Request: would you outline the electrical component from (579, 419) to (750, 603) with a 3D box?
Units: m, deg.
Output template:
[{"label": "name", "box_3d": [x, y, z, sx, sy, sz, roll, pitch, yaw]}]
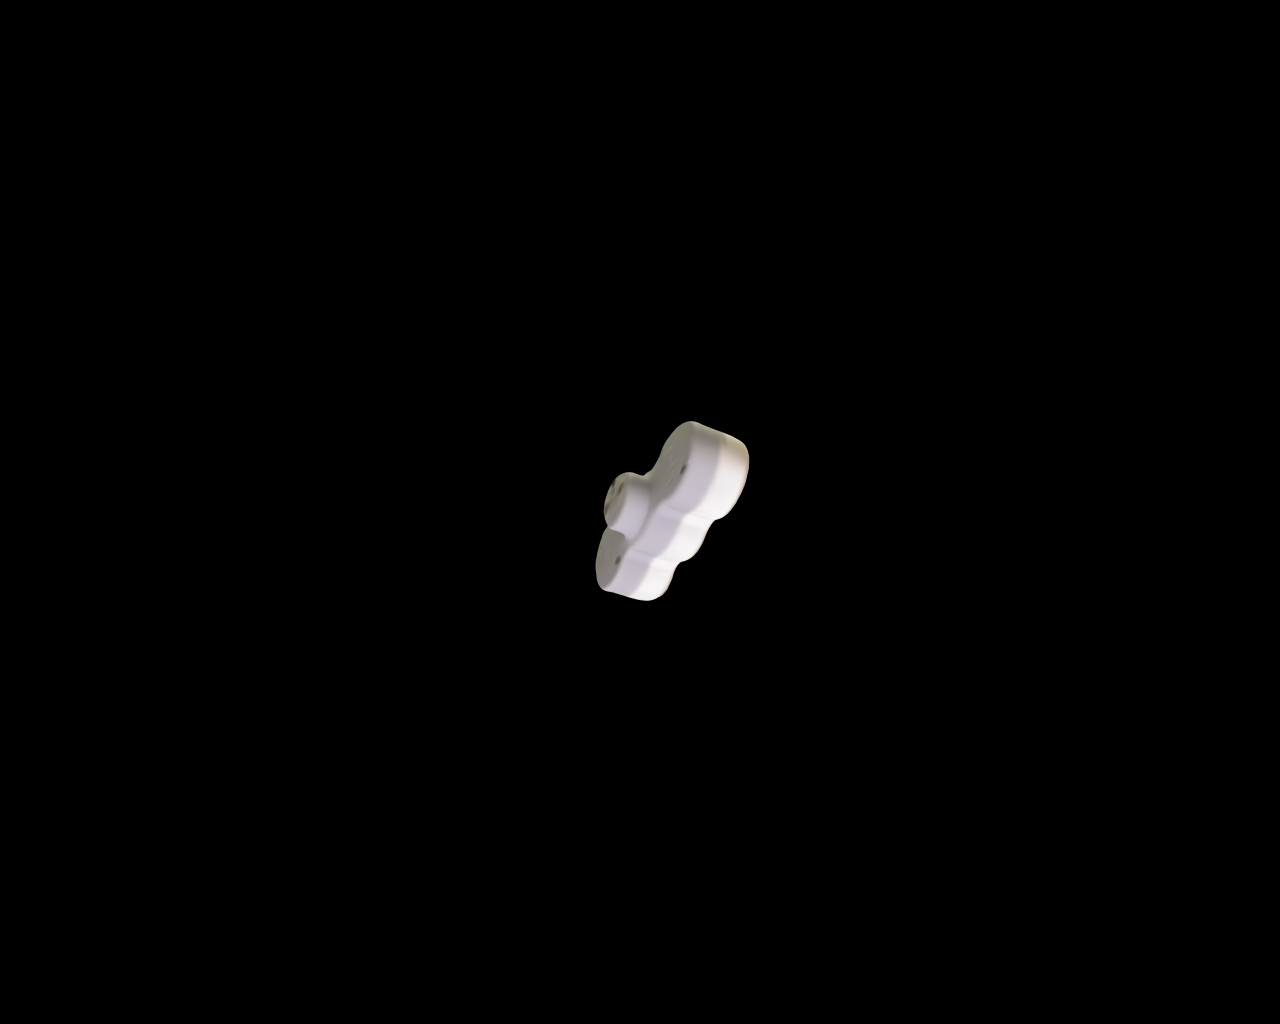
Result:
[{"label": "electrical component", "box_3d": [0.001, -0.003, 0.650, 0.074, 0.052, 0.138, 19, -46, -19]}]
